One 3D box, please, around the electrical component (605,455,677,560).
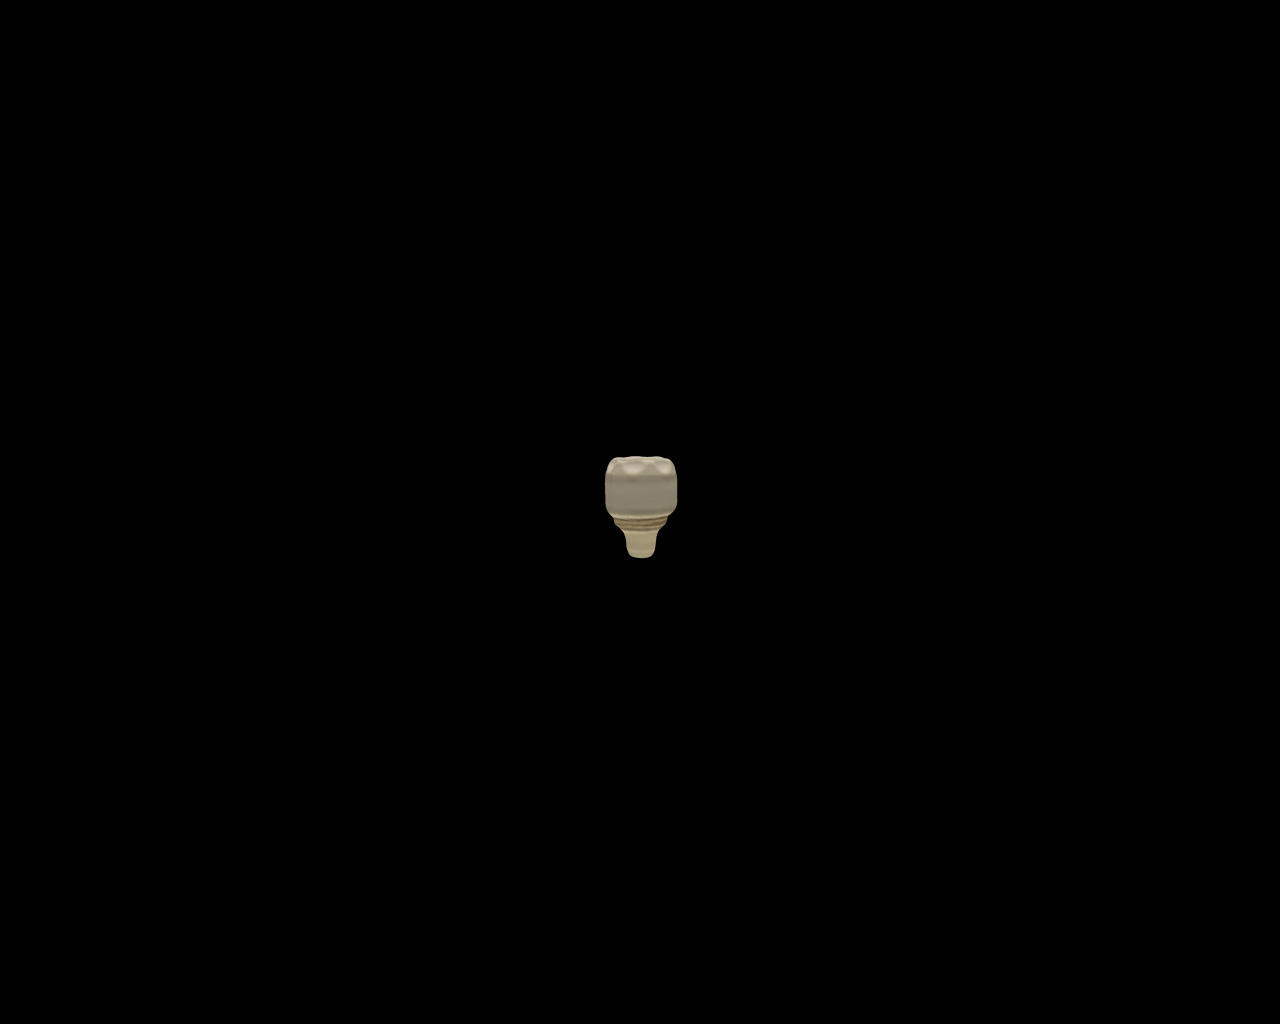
[{"bbox_3d":[0.001,-0.003,0.650,0.043,0.062,0.043,0,8,0],"label":"electrical component"}]
